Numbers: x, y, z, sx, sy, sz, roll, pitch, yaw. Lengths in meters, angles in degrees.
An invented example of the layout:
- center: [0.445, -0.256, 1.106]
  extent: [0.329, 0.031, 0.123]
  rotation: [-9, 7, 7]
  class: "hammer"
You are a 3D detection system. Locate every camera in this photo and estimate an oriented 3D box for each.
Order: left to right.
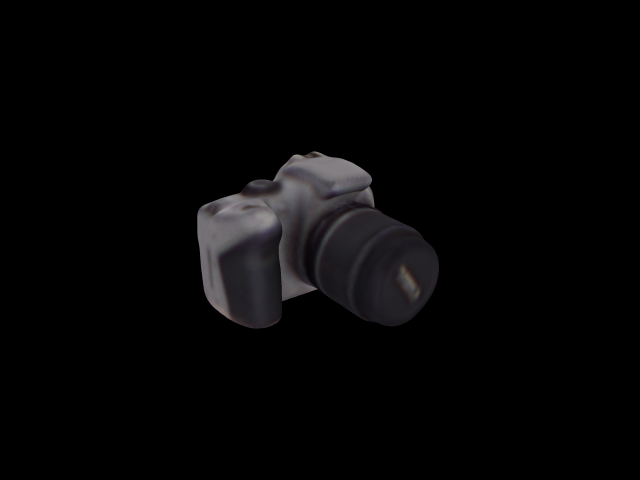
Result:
- center: [0.004, 0.001, 0.400]
  extent: [0.143, 0.101, 0.136]
  rotation: [-17, 29, -32]
  class: "camera"
